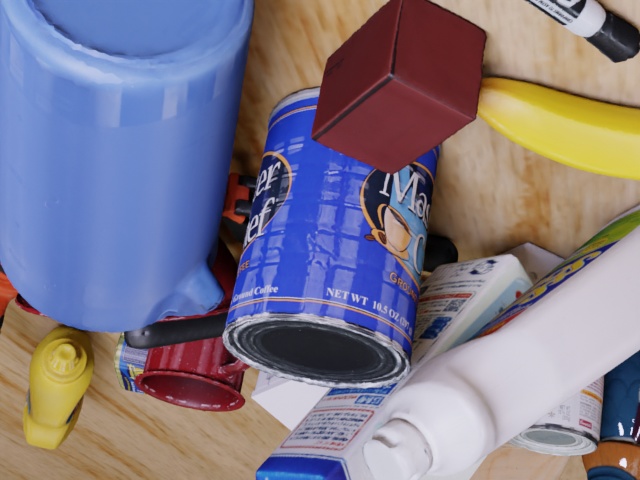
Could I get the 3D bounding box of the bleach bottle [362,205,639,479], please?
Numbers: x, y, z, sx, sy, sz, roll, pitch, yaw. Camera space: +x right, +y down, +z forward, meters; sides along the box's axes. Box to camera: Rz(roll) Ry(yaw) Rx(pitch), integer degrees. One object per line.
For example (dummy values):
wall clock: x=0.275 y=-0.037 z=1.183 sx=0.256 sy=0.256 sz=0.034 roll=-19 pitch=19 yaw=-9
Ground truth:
bleach bottle: x=0.124 y=0.055 z=0.571 sx=0.068 sy=0.250 sz=0.103 roll=59 pitch=146 yaw=3

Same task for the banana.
banana: x=0.176 y=-0.058 z=0.541 sx=0.198 sy=0.037 sz=0.069 roll=1 pitch=134 yaw=16

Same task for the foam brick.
foam brick: x=0.039 y=-0.077 z=0.531 sx=0.051 sy=0.053 sz=0.078 roll=22 pitch=153 yaw=-22

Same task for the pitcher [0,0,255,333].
pitcher: x=-0.112 y=-0.062 z=0.549 sx=0.149 sy=0.145 sz=0.243 roll=0 pitch=153 yaw=-13

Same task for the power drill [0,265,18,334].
power drill: x=-0.303 y=0.079 z=0.826 sx=0.057 sy=0.187 sz=0.184 roll=0 pitch=154 yaw=25

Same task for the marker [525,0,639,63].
marker: x=0.099 y=-0.112 z=0.474 sx=0.121 sy=0.020 sz=0.020 roll=25 pitch=151 yaw=-28

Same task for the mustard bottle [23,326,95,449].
mustard bottle: x=-0.252 y=0.136 z=1.027 sx=0.058 sy=0.096 sz=0.192 roll=17 pitch=154 yaw=-10

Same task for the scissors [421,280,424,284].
scissors: x=0.068 y=0.070 z=0.863 sx=0.096 sy=0.016 sz=0.202 roll=21 pitch=153 yaw=-18

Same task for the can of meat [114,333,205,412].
can of meat: x=-0.140 y=0.113 z=0.985 sx=0.084 sy=0.057 sz=0.102 roll=12 pitch=154 yaw=1

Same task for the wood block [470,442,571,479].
wood block: x=0.161 y=0.165 z=0.927 sx=0.090 sy=0.091 sz=0.206 roll=-2 pitch=153 yaw=3

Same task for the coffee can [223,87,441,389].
coffee can: x=0.009 y=0.000 z=0.597 sx=0.103 sy=0.140 sz=0.103 roll=9 pitch=155 yaw=4

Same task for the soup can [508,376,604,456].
soup can: x=0.174 y=0.100 z=0.786 sx=0.068 sy=0.102 sz=0.068 roll=9 pitch=155 yaw=4

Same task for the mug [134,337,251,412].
mug: x=-0.092 y=0.088 z=0.884 sx=0.093 sy=0.081 sz=0.117 roll=30 pitch=148 yaw=-35

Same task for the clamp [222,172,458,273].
clamp: x=-0.005 y=0.001 z=0.723 sx=0.171 sy=0.039 sz=0.120 roll=23 pitch=147 yaw=-31

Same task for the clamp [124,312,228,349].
clamp: x=-0.061 y=0.051 z=0.805 sx=0.209 sy=0.036 sz=0.165 roll=1 pitch=-171 yaw=-24

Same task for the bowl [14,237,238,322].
bowl: x=-0.125 y=0.014 z=0.727 sx=0.162 sy=0.055 sz=0.162 roll=1 pitch=-172 yaw=0
